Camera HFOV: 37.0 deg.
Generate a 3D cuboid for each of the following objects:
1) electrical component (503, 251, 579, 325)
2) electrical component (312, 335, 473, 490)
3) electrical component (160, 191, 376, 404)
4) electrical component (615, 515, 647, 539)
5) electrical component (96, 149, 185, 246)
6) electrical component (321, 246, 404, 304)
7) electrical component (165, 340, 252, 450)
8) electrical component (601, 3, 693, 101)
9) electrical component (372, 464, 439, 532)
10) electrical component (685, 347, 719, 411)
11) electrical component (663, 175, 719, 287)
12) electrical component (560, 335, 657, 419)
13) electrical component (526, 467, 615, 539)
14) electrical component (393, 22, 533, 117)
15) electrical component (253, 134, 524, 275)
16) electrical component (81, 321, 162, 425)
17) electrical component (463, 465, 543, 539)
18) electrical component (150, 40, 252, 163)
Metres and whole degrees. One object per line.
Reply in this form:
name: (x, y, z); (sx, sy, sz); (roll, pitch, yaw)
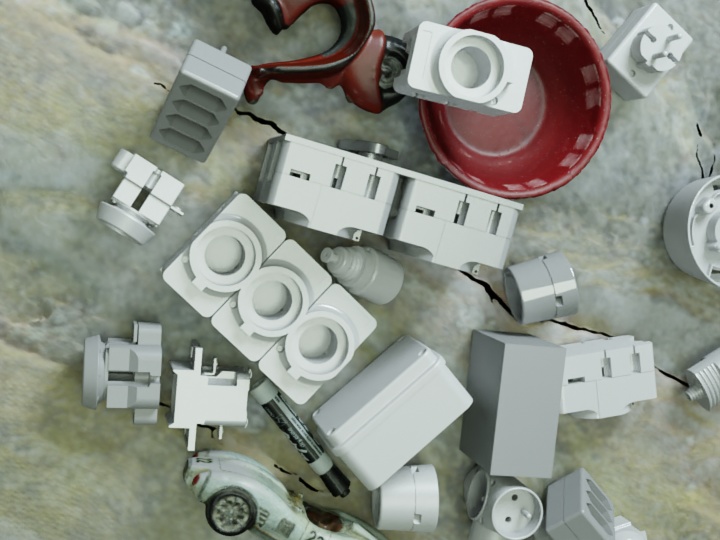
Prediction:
electrical component: (0.150, 0.016, 0.897); (0.047, 0.055, 0.055); (-14, 97, -7)
electrical component: (0.024, 0.112, 0.866); (0.113, 0.078, 0.057); (-40, 104, -6)
electrical component: (-0.072, 0.022, 0.846); (0.150, 0.062, 0.089); (44, 85, -12)
electrical component: (0.222, 0.243, 0.929); (0.066, 0.055, 0.048); (-15, 98, -10)
electrical component: (-0.170, -0.052, 0.829); (0.066, 0.048, 0.055); (33, 80, -13)
electrical component: (0.000, 0.000, 0.858); (0.078, 0.040, 0.040); (24, 89, -42)
electrical component: (-0.120, 0.099, 0.854); (0.064, 0.042, 0.081); (4, 95, -15)
electrical component: (0.240, -0.181, 0.886); (0.047, 0.077, 0.065); (40, 86, -12)
electrical component: (0.036, 0.188, 0.887); (0.047, 0.055, 0.055); (1, 94, -8)
electrical component: (0.321, 0.090, 0.943); (0.081, 0.043, 0.043); (-30, 100, -8)
electrical component: (0.312, -0.033, 0.920); (0.099, 0.064, 0.099); (-1, 95, -12)
electrical component: (0.200, 0.092, 0.915); (0.089, 0.050, 0.055); (-8, 96, -11)
electrical component: (0.172, 0.219, 0.916); (0.077, 0.065, 0.047); (-36, 102, 23)
electrical component: (0.078, -0.150, 0.808); (0.089, 0.056, 0.050); (12, 92, -12)
electrical component: (0.016, -0.048, 0.837); (0.186, 0.105, 0.060); (15, 92, -12)
electrical component: (-0.185, 0.079, 0.830); (0.057, 0.058, 0.078); (3, 95, -15)
electrical component: (0.112, 0.208, 0.892); (0.044, 0.077, 0.079); (15, 92, -13)
electrical component: (-0.117, -0.140, 0.823); (0.047, 0.083, 0.075); (25, 51, -13)
